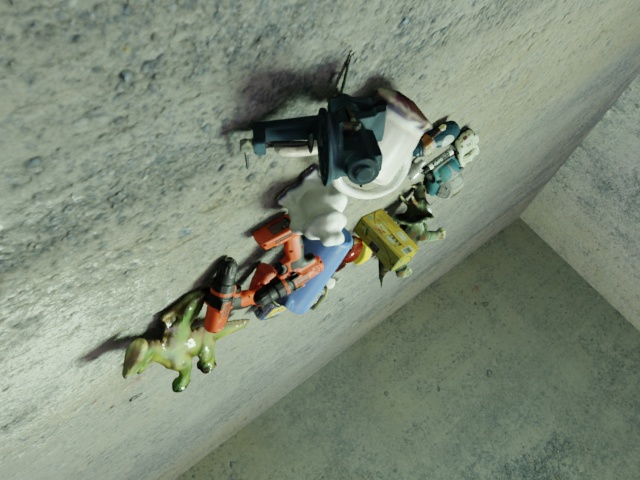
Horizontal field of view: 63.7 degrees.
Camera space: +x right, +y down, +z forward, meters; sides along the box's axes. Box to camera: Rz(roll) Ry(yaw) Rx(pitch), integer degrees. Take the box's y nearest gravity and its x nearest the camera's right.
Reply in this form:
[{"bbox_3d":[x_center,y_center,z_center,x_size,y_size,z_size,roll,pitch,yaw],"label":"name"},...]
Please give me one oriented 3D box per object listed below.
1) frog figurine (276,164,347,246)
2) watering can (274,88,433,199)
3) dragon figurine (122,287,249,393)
[{"bbox_3d":[0.003,-0.053,1.050,0.139,0.161,0.120,-33,161,-20],"label":"frog figurine"},{"bbox_3d":[0.085,-0.188,0.979,0.345,0.106,0.222,17,112,-49],"label":"watering can"},{"bbox_3d":[-0.288,0.208,1.190,0.416,0.123,0.237,-32,153,-48],"label":"dragon figurine"}]
